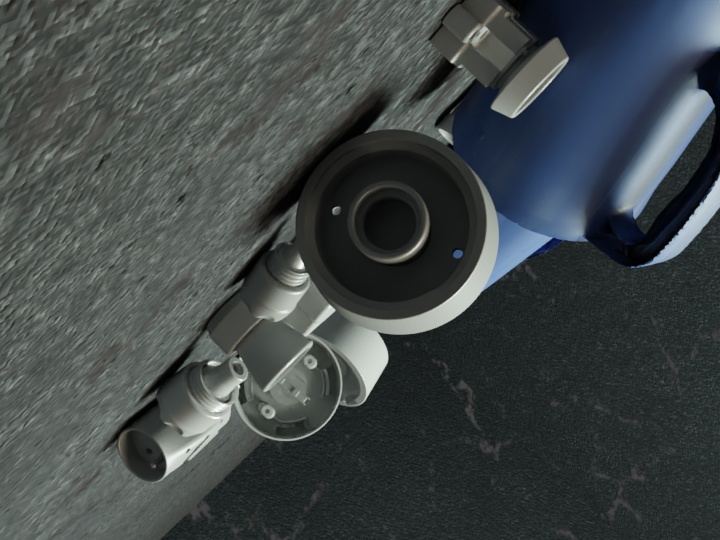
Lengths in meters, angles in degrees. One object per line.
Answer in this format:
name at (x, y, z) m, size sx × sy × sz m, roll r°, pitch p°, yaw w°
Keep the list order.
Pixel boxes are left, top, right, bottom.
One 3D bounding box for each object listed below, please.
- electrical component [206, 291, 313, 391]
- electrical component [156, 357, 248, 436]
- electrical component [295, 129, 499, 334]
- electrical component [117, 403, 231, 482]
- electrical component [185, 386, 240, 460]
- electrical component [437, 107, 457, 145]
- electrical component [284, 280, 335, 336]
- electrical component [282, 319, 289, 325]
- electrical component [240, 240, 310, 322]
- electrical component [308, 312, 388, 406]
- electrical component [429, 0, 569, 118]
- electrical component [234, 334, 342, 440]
electrical component at (-0.065, 0.043, 0.686) m, size 0.045 × 0.055 × 0.045 m, roll -45°, pitch 175°, yaw -5°
electrical component at (-0.101, 0.079, 0.709) m, size 0.062 × 0.043 × 0.043 m, roll -35°, pitch -179°, yaw 28°
electrical component at (0.018, -0.022, 0.563) m, size 0.108 × 0.108 × 0.060 m, roll -46°, pitch 170°, yaw 1°
electrical component at (-0.141, 0.123, 0.778) m, size 0.079 × 0.043 × 0.077 m, roll -48°, pitch 175°, yaw 37°
electrical component at (-0.128, 0.116, 0.859) m, size 0.078 × 0.040 × 0.040 m, roll -43°, pitch 175°, yaw -24°
electrical component at (0.086, -0.111, 0.794) m, size 0.046 × 0.040 × 0.040 m, roll -52°, pitch 175°, yaw 0°
electrical component at (-0.019, -0.007, 0.707) m, size 0.066 × 0.047 × 0.076 m, roll -41°, pitch 173°, yaw -47°
electrical component at (-0.070, 0.056, 0.832) m, size 0.043 × 0.043 × 0.062 m, roll -44°, pitch 174°, yaw -17°
electrical component at (-0.044, 0.001, 0.633) m, size 0.061 × 0.035 × 0.035 m, roll -52°, pitch 173°, yaw 36°
electrical component at (-0.022, 0.080, 1.096) m, size 0.060 × 0.108 × 0.108 m, roll -50°, pitch 178°, yaw -32°
electrical component at (0.072, -0.111, 0.550) m, size 0.048 × 0.055 × 0.066 m, roll -47°, pitch 175°, yaw 20°
electrical component at (-0.066, 0.103, 0.969) m, size 0.099 × 0.099 × 0.064 m, roll -45°, pitch -178°, yaw -8°
